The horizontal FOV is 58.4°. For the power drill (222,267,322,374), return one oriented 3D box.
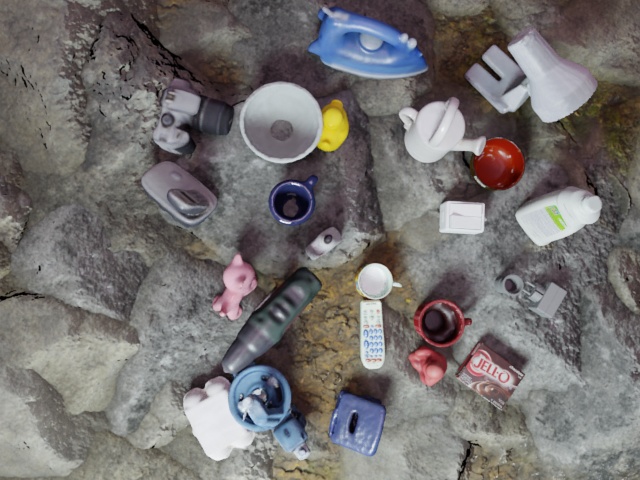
[{"bbox_3d":[-0.090,0.150,1.080,0.075,0.208,0.230,42,85,0],"label":"power drill"}]

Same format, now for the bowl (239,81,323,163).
[{"bbox_3d":[-0.078,-0.234,1.174,0.167,0.074,0.167,0,86,-3],"label":"bowl"}]

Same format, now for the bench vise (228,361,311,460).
[{"bbox_3d":[-0.083,0.317,1.064,0.207,0.219,0.121,34,85,-1],"label":"bench vise"}]

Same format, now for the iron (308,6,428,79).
[{"bbox_3d":[0.112,-0.409,1.165,0.258,0.141,0.119,15,85,-2],"label":"iron"}]

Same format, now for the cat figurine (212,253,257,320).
[{"bbox_3d":[-0.166,0.094,1.125,0.067,0.117,0.128,26,85,-1],"label":"cat figurine"}]

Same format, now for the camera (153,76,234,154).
[{"bbox_3d":[-0.250,-0.244,1.151,0.137,0.100,0.143,15,85,-2],"label":"camera"}]

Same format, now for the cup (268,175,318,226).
[{"bbox_3d":[-0.048,-0.081,1.156,0.091,0.095,0.118,41,85,0],"label":"cup"}]

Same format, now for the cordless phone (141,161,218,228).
[{"bbox_3d":[-0.279,-0.095,1.097,0.147,0.185,0.094,37,85,0],"label":"cordless phone"}]

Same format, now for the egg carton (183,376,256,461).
[{"bbox_3d":[-0.201,0.352,1.129,0.107,0.069,0.150,-28,88,-5],"label":"egg carton"}]

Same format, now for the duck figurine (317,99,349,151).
[{"bbox_3d":[0.024,-0.238,1.175,0.077,0.086,0.105,16,85,-2],"label":"duck figurine"}]

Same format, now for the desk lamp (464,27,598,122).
[{"bbox_3d":[0.416,-0.323,1.142,0.203,0.213,0.118,43,85,0],"label":"desk lamp"}]

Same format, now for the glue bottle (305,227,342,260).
[{"bbox_3d":[0.010,0.004,1.114,0.078,0.173,0.037,-38,89,-5],"label":"glue bottle"}]

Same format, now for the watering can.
[{"bbox_3d":[0.242,-0.221,1.134,0.173,0.194,0.101,4,86,-3],"label":"watering can"}]

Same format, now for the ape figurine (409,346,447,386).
[{"bbox_3d":[0.223,0.256,1.151,0.076,0.092,0.078,5,86,-3],"label":"ape figurine"}]

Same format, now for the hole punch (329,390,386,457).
[{"bbox_3d":[0.072,0.363,1.135,0.101,0.091,0.109,15,85,-2],"label":"hole punch"}]
